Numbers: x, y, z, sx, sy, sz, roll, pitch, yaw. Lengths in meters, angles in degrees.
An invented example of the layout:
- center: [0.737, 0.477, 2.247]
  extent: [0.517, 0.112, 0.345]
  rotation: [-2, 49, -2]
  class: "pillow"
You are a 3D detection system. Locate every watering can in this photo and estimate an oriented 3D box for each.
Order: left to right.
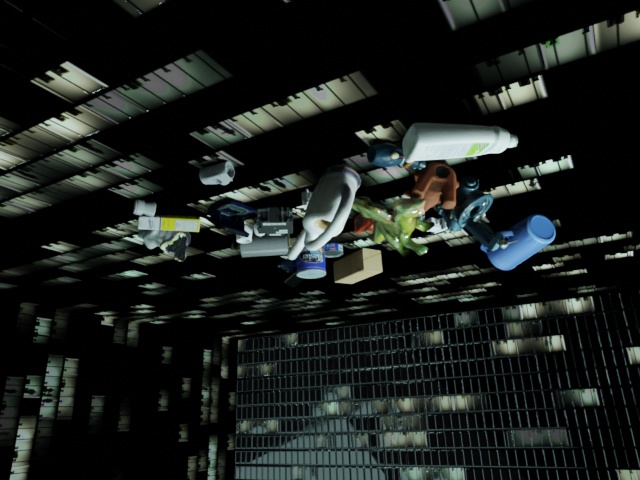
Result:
- center: [0.004, -0.068, 1.350]
  extent: [0.103, 0.228, 0.343]
  rotation: [28, 156, -15]
  class: "watering can"

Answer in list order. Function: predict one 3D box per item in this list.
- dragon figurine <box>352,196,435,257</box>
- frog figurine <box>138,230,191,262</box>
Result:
- center: [0.171, -0.060, 1.438]
  extent: [0.240, 0.124, 0.408]
  rotation: [36, 161, -22]
  class: "dragon figurine"
- center: [-0.503, -0.014, 1.669]
  extent: [0.161, 0.122, 0.137]
  rotation: [28, -172, 33]
  class: "frog figurine"
